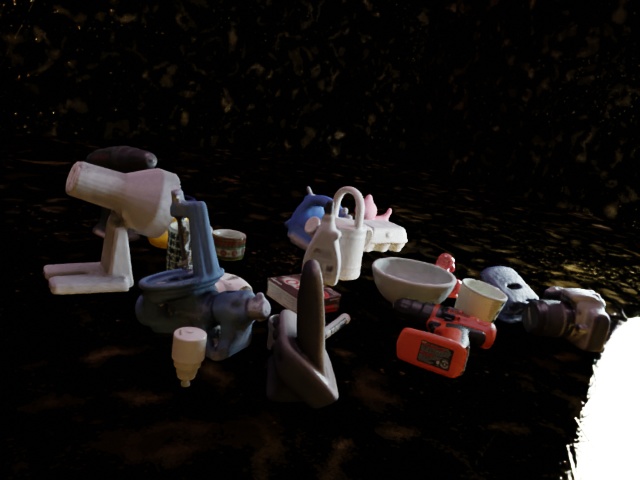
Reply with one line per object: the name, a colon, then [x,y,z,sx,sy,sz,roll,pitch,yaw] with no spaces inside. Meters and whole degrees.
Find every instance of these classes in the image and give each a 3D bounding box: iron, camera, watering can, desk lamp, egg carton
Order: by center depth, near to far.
desk lamp: [-0.351,-0.025,0.977,0.204,0.213,0.117,-2,18,-35]
camera: [0.449,0.135,1.079,0.137,0.101,0.143,6,15,-11]
watering can: [0.047,-0.018,1.234,0.100,0.194,0.173,17,16,28]
iron: [0.022,-0.038,1.398,0.119,0.141,0.257,-2,18,-36]
egg carton: [0.152,-0.011,1.519,0.151,0.069,0.107,0,17,-31]

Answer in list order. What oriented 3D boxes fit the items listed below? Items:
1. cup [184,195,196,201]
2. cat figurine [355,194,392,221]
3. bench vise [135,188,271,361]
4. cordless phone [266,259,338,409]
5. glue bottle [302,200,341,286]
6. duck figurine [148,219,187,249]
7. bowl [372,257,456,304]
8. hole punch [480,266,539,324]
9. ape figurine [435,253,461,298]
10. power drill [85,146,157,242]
cup: [-0.333,-0.052,1.333,0.092,0.095,0.117,-1,17,-34]
cat figurine: [0.150,-0.070,1.649,0.128,0.118,0.067,3,16,-21]
bench vise: [-0.159,0.045,0.815,0.207,0.220,0.121,10,15,5]
cordless phone: [-0.014,0.105,0.739,0.094,0.185,0.147,6,15,-10]
glue bottle: [0.011,0.004,1.167,0.078,0.173,0.037,11,15,7]
duck figurine: [-0.323,-0.027,1.261,0.105,0.086,0.077,6,15,-11]
bowl: [0.179,0.094,1.124,0.167,0.075,0.167,8,14,-2]
hole punch: [0.381,0.109,1.156,0.109,0.091,0.100,-2,18,-36]
ape figurine: [0.263,0.074,1.216,0.076,0.092,0.077,4,15,-20]
power drill: [-0.436,-0.107,1.251,0.228,0.208,0.076,19,18,35]
